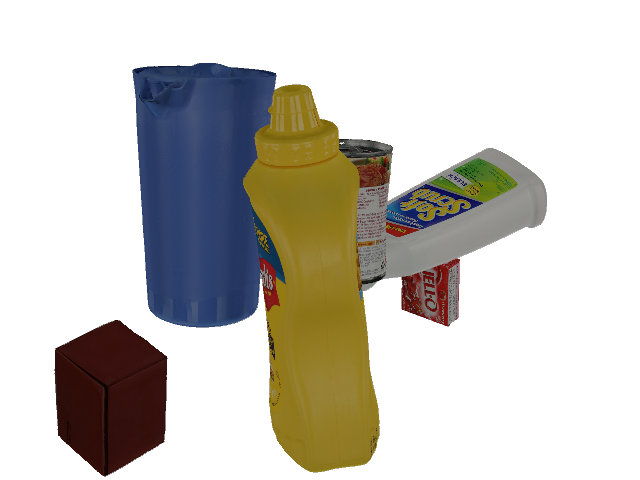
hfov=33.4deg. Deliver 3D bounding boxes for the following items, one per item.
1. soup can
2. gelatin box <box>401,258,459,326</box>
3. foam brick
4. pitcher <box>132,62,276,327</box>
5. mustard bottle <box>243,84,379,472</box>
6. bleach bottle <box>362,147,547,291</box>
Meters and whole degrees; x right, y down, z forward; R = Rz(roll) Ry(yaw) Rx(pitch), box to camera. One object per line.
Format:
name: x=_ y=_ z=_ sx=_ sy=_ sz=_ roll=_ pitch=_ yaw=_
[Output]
soup can: x=0.020 y=-0.023 z=0.824 sx=0.068 sy=0.102 sz=0.068 roll=1 pitch=15 yaw=-1
gelatin box: x=0.139 y=0.057 z=1.363 sx=0.073 sy=0.089 sz=0.030 roll=19 pitch=35 yaw=36
foam brick: x=-0.136 y=0.102 z=0.695 sx=0.053 sy=0.078 sz=0.051 roll=31 pitch=40 yaw=32
pitcher: x=-0.105 y=-0.048 z=1.027 sx=0.149 sy=0.243 sz=0.145 roll=-2 pitch=15 yaw=-15
mustard bottle: x=-0.005 y=0.015 z=0.548 sx=0.058 sy=0.192 sz=0.096 roll=-7 pitch=23 yaw=-6
bleach bottle: x=0.106 y=-0.009 z=1.099 sx=0.250 sy=0.068 sz=0.103 roll=-27 pitch=44 yaw=-21
